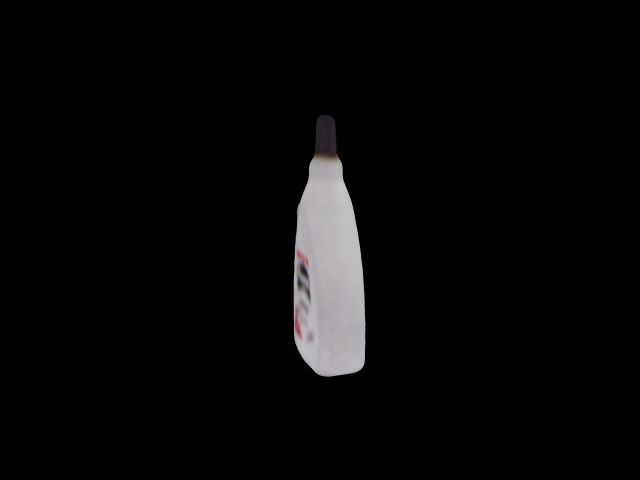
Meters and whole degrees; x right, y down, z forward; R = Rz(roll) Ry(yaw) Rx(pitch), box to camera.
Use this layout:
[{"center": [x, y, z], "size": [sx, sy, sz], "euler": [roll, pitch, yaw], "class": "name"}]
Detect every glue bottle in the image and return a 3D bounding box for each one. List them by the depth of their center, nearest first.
[{"center": [0.004, 0.001, 0.400], "size": [0.037, 0.173, 0.078], "euler": [-4, 11, -20], "class": "glue bottle"}]
